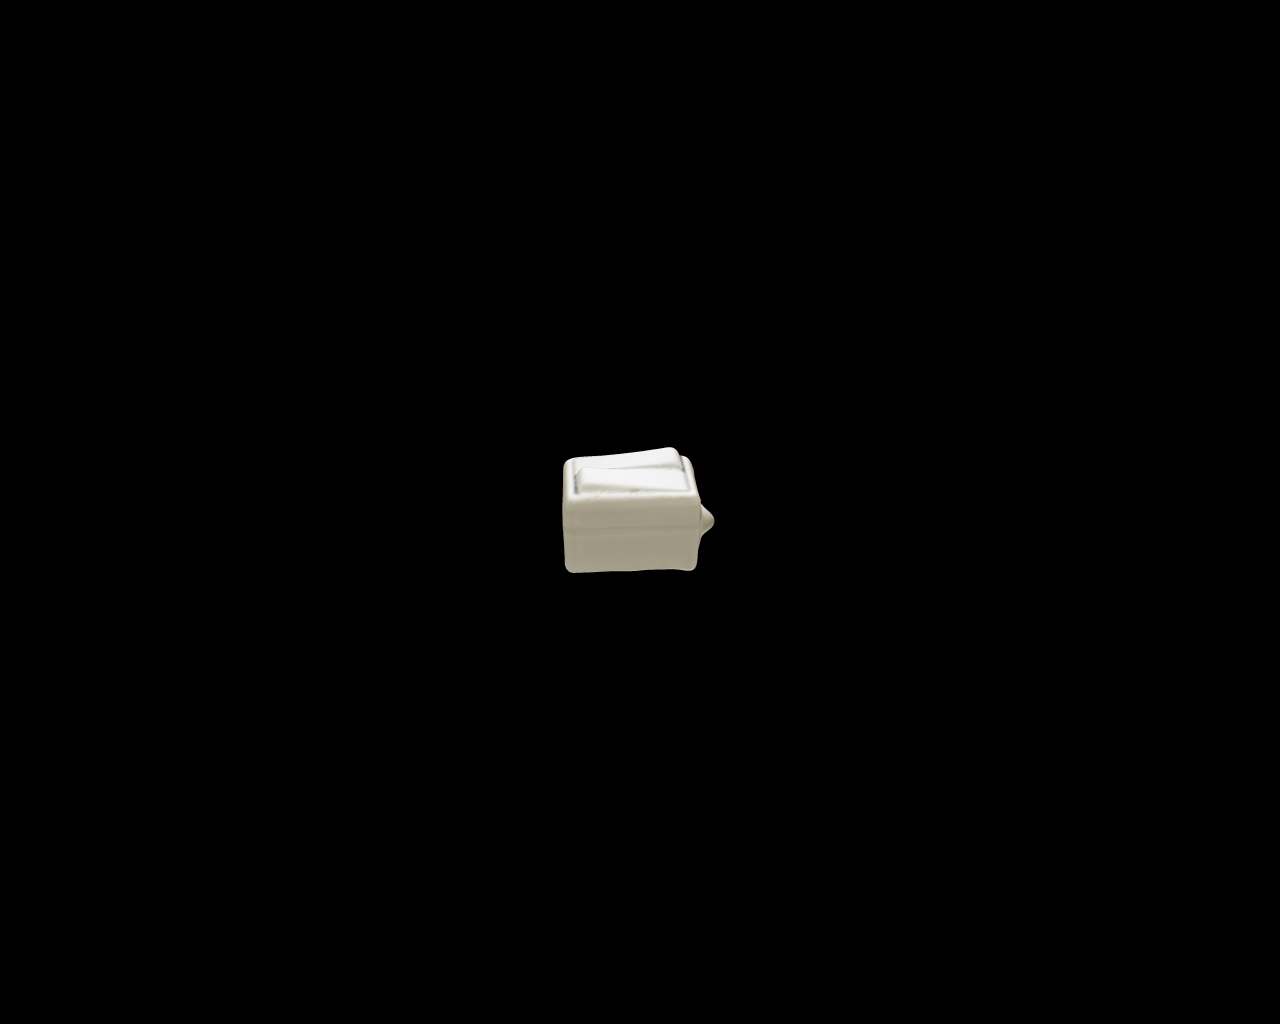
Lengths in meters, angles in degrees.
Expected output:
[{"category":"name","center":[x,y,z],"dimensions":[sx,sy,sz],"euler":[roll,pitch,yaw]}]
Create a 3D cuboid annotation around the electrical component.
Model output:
[{"category":"electrical component","center":[0.001,-0.003,0.650],"dimensions":[0.096,0.061,0.062],"euler":[-1,28,-2]}]
